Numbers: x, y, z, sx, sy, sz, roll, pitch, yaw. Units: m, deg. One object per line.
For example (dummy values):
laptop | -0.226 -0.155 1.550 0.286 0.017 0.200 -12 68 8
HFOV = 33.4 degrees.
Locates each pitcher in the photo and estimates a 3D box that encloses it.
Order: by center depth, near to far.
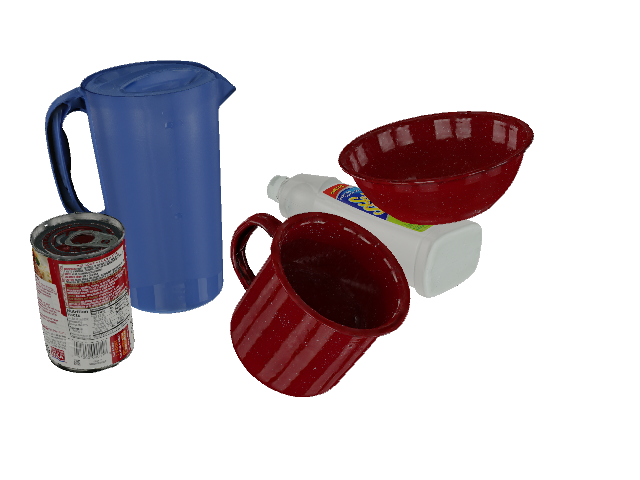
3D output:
pitcher | -0.171 -0.052 1.076 0.149 0.243 0.144 10 26 27

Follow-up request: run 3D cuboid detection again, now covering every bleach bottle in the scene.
bleach bottle | 0.039 -0.019 1.118 0.251 0.068 0.102 22 28 35

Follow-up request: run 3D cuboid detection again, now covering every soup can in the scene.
soup can | -0.175 0.039 0.796 0.068 0.102 0.068 0 29 0

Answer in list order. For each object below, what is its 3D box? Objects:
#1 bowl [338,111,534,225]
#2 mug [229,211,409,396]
bowl | 0.099 -0.056 0.891 0.162 0.055 0.162 -10 24 4
mug | -0.013 0.035 0.660 0.093 0.117 0.082 -33 -16 -48
